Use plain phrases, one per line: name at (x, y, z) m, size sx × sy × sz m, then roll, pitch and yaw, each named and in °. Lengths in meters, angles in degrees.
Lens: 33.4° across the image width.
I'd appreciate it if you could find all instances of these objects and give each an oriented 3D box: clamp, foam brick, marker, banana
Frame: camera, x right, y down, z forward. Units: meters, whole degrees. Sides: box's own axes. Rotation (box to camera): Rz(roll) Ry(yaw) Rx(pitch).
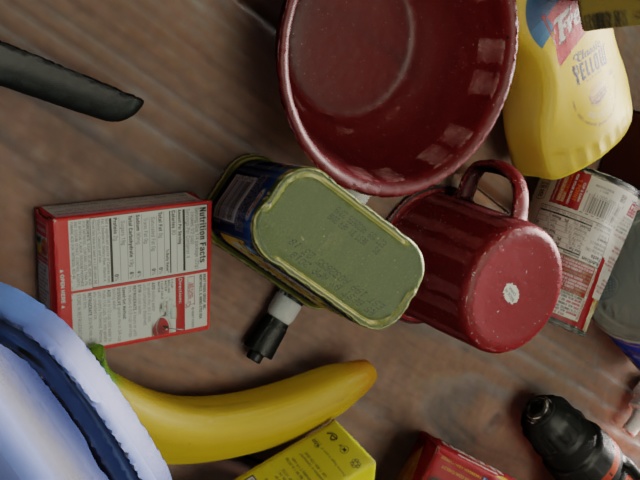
clamp at (-0.157, -0.090, 0.477) m, size 0.171 × 0.039 × 0.120 m, roll -24°, pitch 111°, yaw -22°
foam brick at (0.243, -0.055, 0.739) m, size 0.052 × 0.078 × 0.051 m, roll 16°, pitch 97°, yaw -37°
marker at (-0.008, 0.019, 0.625) m, size 0.020 × 0.020 × 0.121 m, roll 35°, pitch 84°, yaw -37°
banana at (-0.052, 0.095, 0.599) m, size 0.197 × 0.037 × 0.070 m, roll 7°, pitch 129°, yaw -41°

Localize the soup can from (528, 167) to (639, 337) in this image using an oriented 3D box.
soup can at (0.163, 0.005, 0.708) m, size 0.068 × 0.069 × 0.102 m, roll 21°, pitch 92°, yaw -37°

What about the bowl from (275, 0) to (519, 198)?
bowl at (0.033, -0.108, 0.590) m, size 0.161 × 0.055 × 0.162 m, roll -11°, pitch 111°, yaw -31°

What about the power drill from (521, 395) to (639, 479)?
power drill at (0.164, 0.224, 0.786) m, size 0.187 × 0.057 × 0.184 m, roll -51°, pitch 123°, yaw -9°

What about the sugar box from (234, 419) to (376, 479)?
sugar box at (-0.050, 0.183, 0.615) m, size 0.176 × 0.048 × 0.093 m, roll -30°, pitch 143°, yaw -26°

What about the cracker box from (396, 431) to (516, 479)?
cracker box at (0.092, 0.259, 0.696) m, size 0.164 × 0.072 × 0.213 m, roll 28°, pitch 88°, yaw -3°

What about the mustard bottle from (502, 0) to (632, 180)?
mustard bottle at (0.139, -0.140, 0.651) m, size 0.096 × 0.058 × 0.191 m, roll -35°, pitch 121°, yaw -28°

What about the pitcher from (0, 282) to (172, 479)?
pitcher at (-0.179, 0.061, 0.448) m, size 0.149 × 0.145 × 0.243 m, roll -33°, pitch 118°, yaw -19°

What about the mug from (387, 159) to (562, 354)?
mug at (0.096, 0.008, 0.655) m, size 0.093 × 0.082 × 0.117 m, roll 14°, pitch 97°, yaw -37°

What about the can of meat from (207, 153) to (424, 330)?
can of meat at (-0.004, 0.001, 0.567) m, size 0.102 × 0.084 × 0.057 m, roll 36°, pitch 83°, yaw -21°

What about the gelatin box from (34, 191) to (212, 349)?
gelatin box at (-0.100, 0.016, 0.555) m, size 0.089 × 0.030 × 0.073 m, roll -9°, pitch 109°, yaw -32°

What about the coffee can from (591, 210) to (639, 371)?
coffee can at (0.260, 0.053, 0.758) m, size 0.103 × 0.103 × 0.140 m, roll -56°, pitch 134°, yaw -7°
